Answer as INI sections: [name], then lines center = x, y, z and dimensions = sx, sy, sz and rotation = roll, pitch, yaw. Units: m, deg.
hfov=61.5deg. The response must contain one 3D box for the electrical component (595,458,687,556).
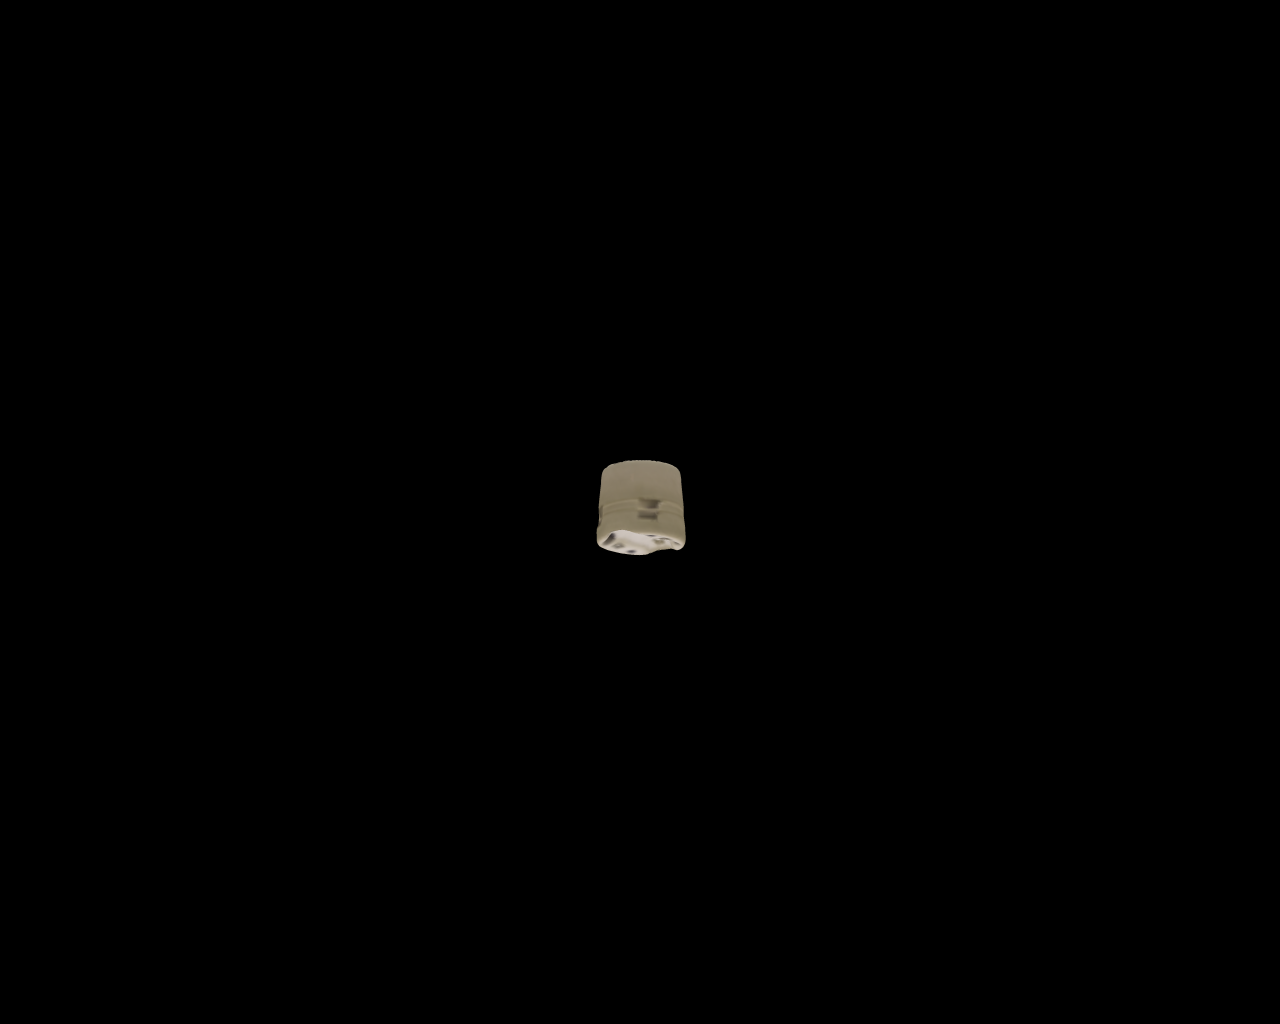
[electrical component]
center = 0.001, -0.003, 0.650
dimensions = 0.055, 0.047, 0.055
rotation = 0, -16, 0
